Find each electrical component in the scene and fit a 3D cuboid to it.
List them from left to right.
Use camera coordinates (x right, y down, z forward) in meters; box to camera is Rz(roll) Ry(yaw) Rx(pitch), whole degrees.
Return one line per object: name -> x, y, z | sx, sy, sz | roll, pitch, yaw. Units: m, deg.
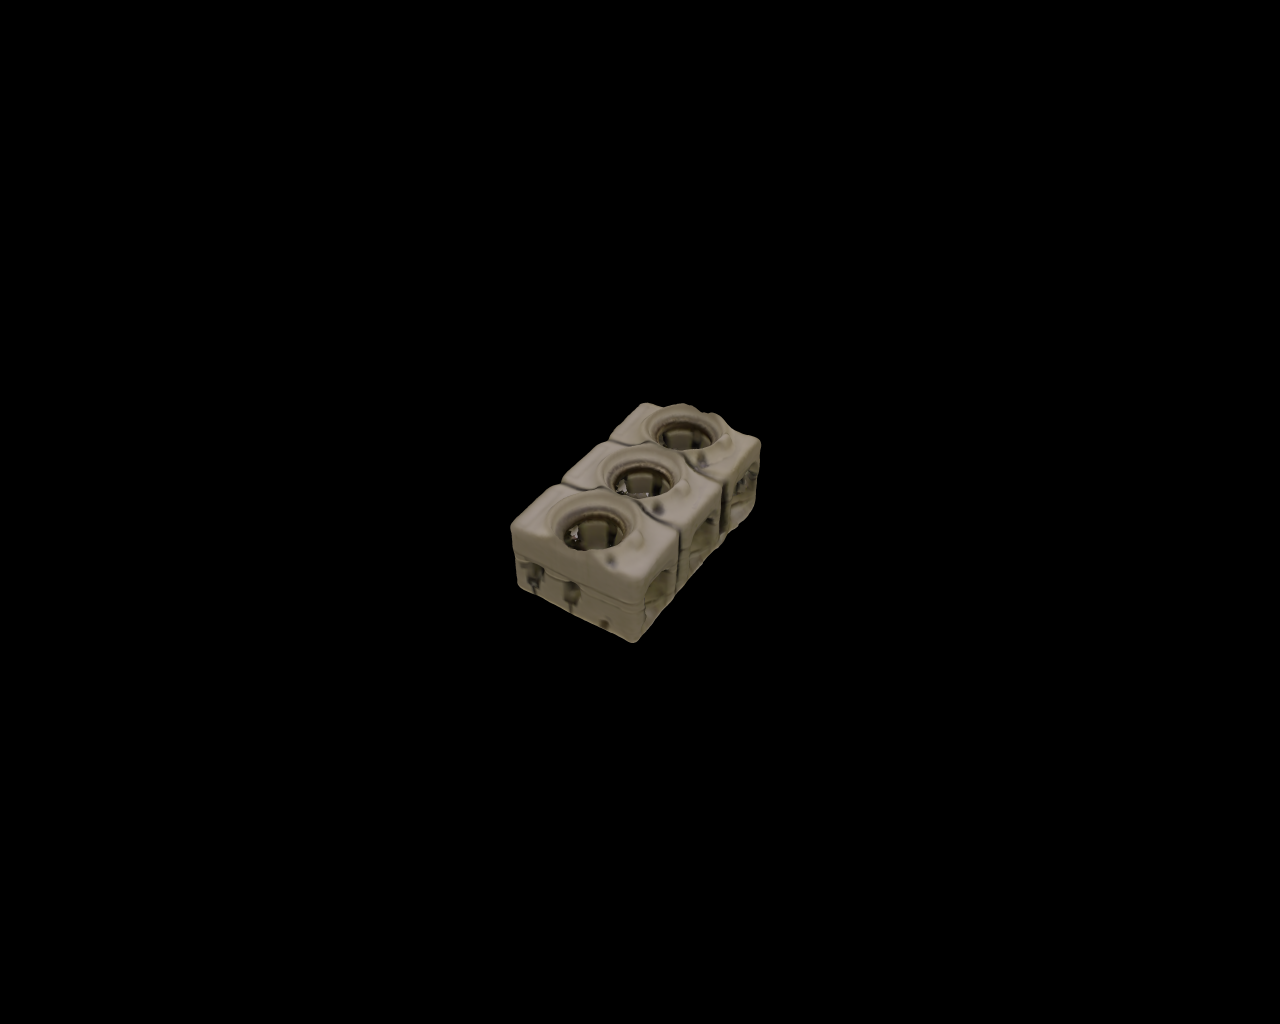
electrical component -> 0.001, -0.003, 0.650 | 0.089, 0.061, 0.150 | 22, 45, 23
